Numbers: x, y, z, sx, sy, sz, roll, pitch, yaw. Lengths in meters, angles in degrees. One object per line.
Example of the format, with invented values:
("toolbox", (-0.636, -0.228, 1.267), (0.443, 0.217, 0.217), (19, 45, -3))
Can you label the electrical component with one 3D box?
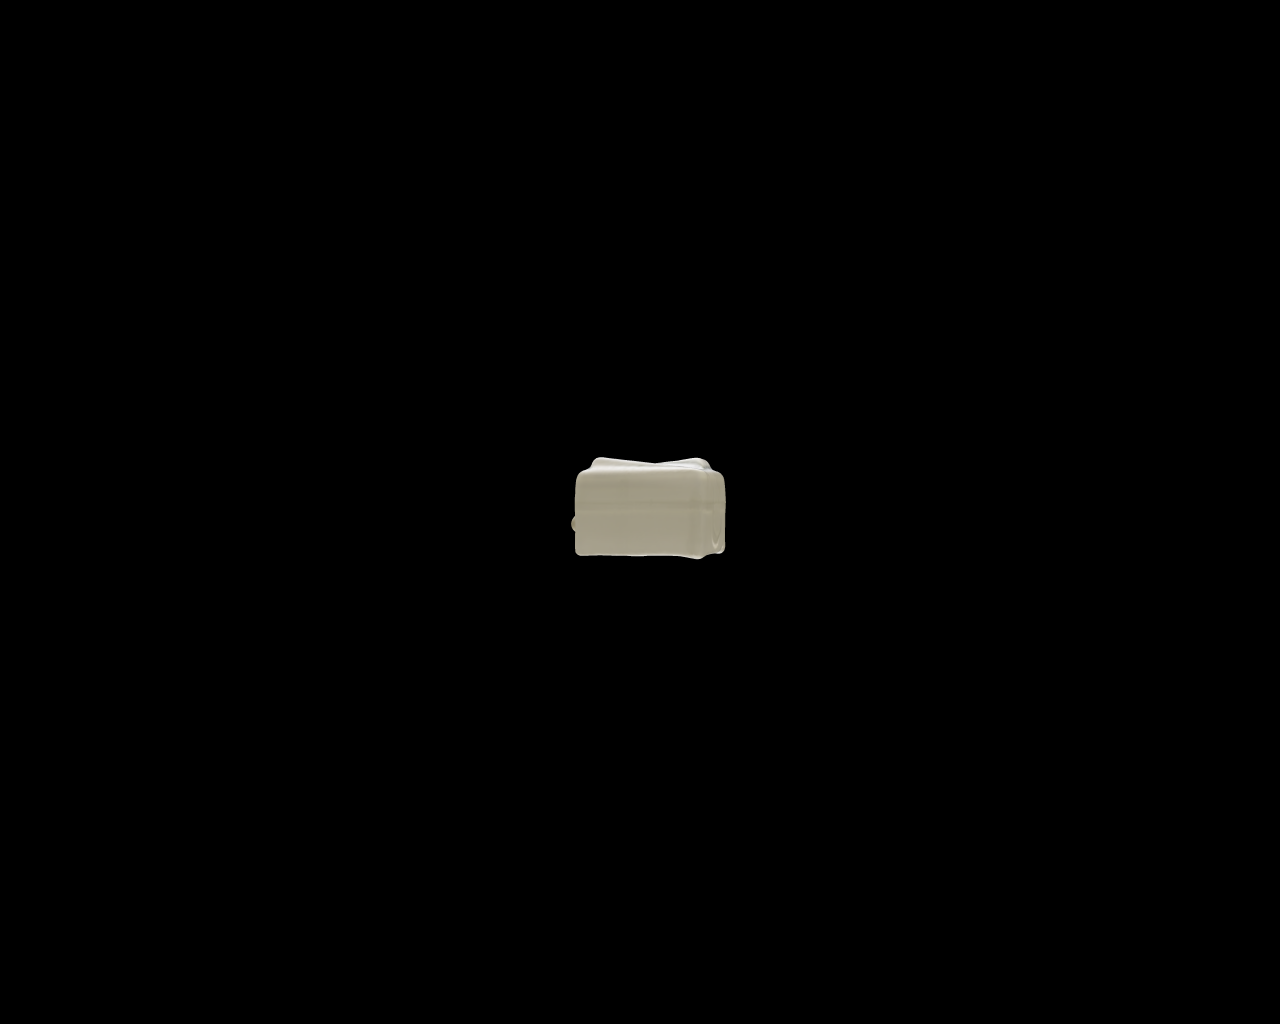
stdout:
("electrical component", (0.001, -0.003, 0.650), (0.096, 0.061, 0.062), (0, 0, 17))
